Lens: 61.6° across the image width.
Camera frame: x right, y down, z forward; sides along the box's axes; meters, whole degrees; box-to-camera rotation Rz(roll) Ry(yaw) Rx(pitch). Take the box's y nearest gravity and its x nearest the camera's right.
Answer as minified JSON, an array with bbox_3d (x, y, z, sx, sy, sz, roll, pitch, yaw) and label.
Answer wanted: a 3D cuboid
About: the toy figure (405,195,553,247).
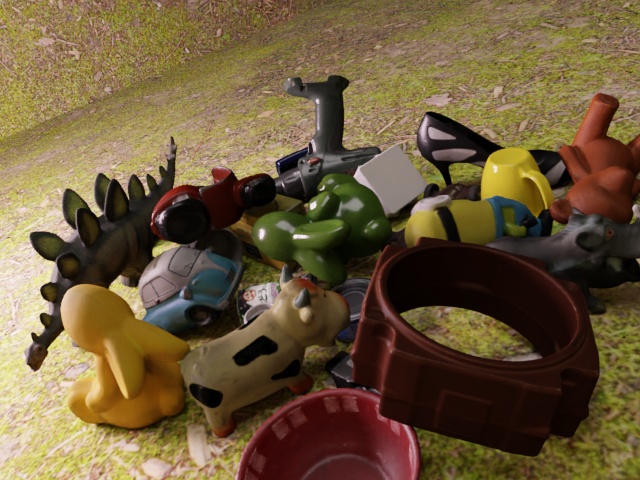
[{"bbox_3d":[0.196,-0.011,0.666,0.180,0.082,0.089,4,51,-8],"label":"toy figure"}]

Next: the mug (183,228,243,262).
[{"bbox_3d":[-0.188,0.007,0.853,0.081,0.109,0.107,-39,23,-24],"label":"mug"}]

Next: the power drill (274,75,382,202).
[{"bbox_3d":[-0.013,-0.170,0.916,0.232,0.207,0.086,-7,-7,-3],"label":"power drill"}]

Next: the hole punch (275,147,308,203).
[{"bbox_3d":[-0.026,-0.137,1.012,0.142,0.092,0.116,-25,27,-4],"label":"hole punch"}]

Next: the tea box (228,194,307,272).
[{"bbox_3d":[-0.091,-0.022,0.847,0.068,0.098,0.170,-37,34,-30],"label":"tea box"}]

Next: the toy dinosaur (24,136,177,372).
[{"bbox_3d":[-0.311,0.003,0.828,0.105,0.198,0.471,-4,35,17],"label":"toy dinosaur"}]

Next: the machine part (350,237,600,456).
[{"bbox_3d":[0.141,0.083,0.503,0.201,0.087,0.201,12,30,12],"label":"machine part"}]

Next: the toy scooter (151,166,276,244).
[{"bbox_3d":[-0.161,-0.061,0.781,0.184,0.075,0.135,-24,30,-16],"label":"toy scooter"}]

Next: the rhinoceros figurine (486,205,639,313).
[{"bbox_3d":[0.273,0.016,0.581,0.190,0.112,0.073,-11,28,28],"label":"rhinoceros figurine"}]

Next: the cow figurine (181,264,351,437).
[{"bbox_3d":[-0.056,0.112,0.585,0.195,0.127,0.086,-27,34,-9],"label":"cow figurine"}]

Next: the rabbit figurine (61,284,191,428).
[{"bbox_3d":[-0.229,0.130,0.604,0.163,0.173,0.122,8,35,44],"label":"rabbit figurine"}]

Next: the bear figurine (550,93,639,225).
[{"bbox_3d":[0.366,-0.085,0.679,0.120,0.131,0.196,29,38,10],"label":"bear figurine"}]

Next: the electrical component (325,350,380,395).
[{"bbox_3d":[0.051,0.137,0.566,0.075,0.047,0.119,-34,36,-26],"label":"electrical component"}]

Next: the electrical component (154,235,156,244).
[{"bbox_3d":[-0.356,-0.026,1.034,0.134,0.058,0.115,-13,33,7],"label":"electrical component"}]

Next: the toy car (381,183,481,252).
[{"bbox_3d":[0.165,-0.033,0.776,0.089,0.053,0.202,6,39,40],"label":"toy car"}]

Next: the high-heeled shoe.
[{"bbox_3d":[0.275,-0.147,0.808,0.249,0.145,0.086,-9,32,18],"label":"high-heeled shoe"}]

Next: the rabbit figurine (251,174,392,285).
[{"bbox_3d":[-0.001,-0.002,0.719,0.170,0.121,0.159,-12,29,-18],"label":"rabbit figurine"}]

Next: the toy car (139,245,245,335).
[{"bbox_3d":[-0.189,0.061,0.733,0.162,0.102,0.109,-24,26,27],"label":"toy car"}]
